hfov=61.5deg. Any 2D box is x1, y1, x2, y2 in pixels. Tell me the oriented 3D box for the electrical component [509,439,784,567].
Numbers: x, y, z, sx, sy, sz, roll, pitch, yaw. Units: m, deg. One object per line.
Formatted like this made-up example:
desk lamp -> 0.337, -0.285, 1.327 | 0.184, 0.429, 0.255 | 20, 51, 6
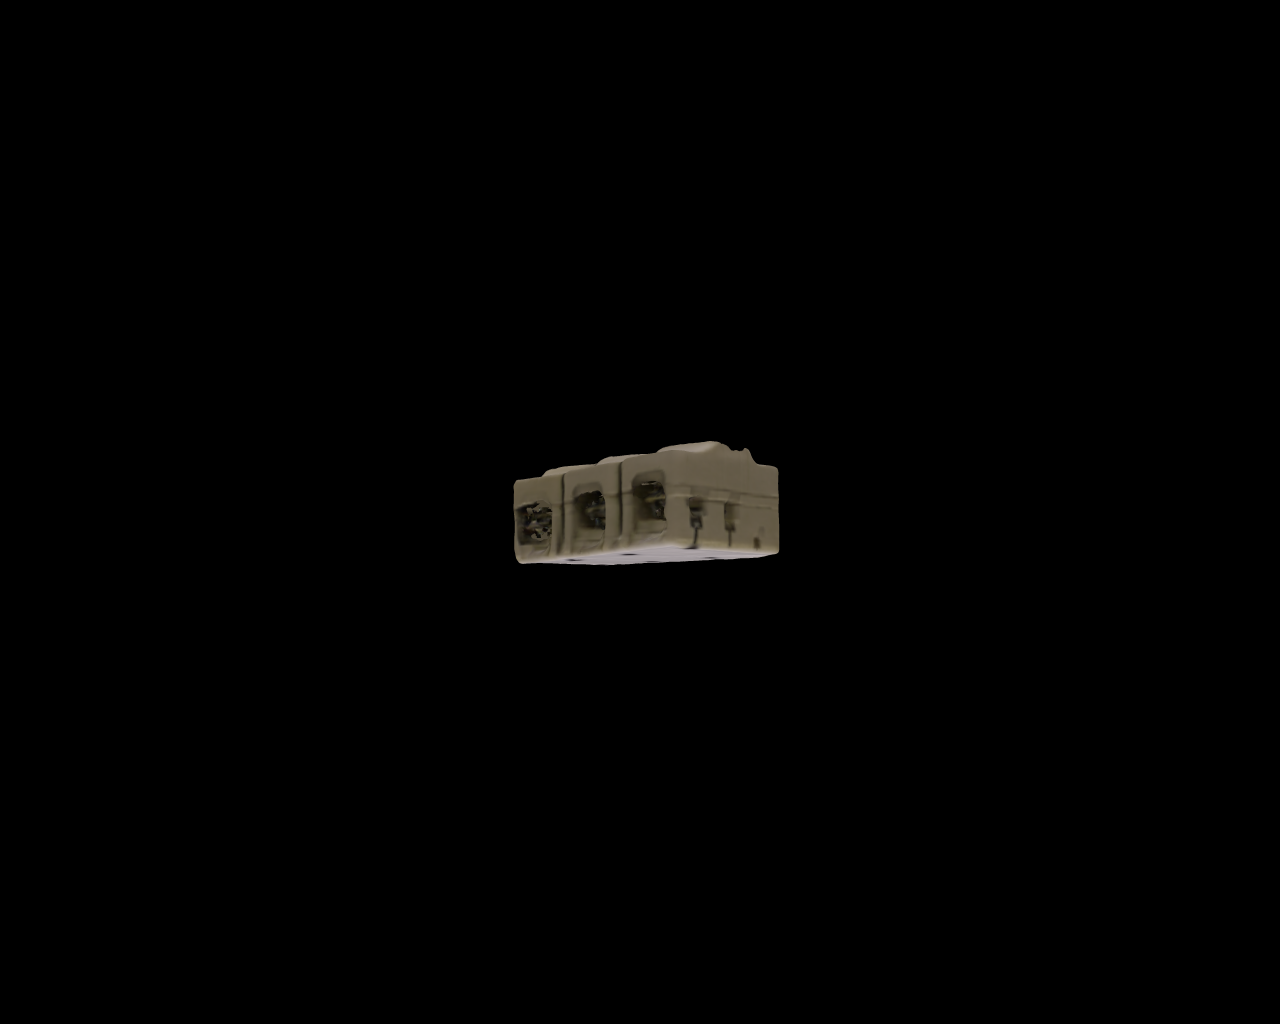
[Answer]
electrical component -> 0.001, -0.003, 0.650 | 0.089, 0.061, 0.150 | 6, -9, -43
